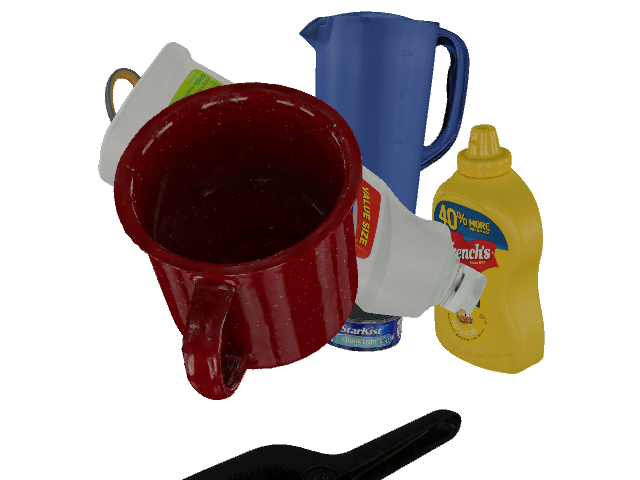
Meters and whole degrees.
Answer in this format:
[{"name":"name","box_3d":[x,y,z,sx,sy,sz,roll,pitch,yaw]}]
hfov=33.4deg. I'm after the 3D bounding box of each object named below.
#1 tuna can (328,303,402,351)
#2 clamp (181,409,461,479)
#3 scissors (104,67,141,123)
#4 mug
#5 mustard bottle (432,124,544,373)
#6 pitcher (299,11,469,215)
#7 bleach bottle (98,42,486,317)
[{"name":"tuna can","box_3d":[0.039,0.081,1.070,0.086,0.034,0.086,3,17,-1]},{"name":"clamp","box_3d":[0.007,0.169,0.731,0.210,0.036,0.164,1,29,9]},{"name":"scissors","box_3d":[-0.125,-0.061,0.936,0.096,0.202,0.016,-23,-1,-29]},{"name":"mug","box_3d":[-0.029,0.008,0.419,0.093,0.117,0.081,4,-36,10]},{"name":"mustard bottle","box_3d":[0.129,0.003,0.833,0.058,0.192,0.096,-20,27,-32]},{"name":"pitcher","box_3d":[0.065,-0.123,1.157,0.149,0.243,0.144,9,12,28]},{"name":"bleach bottle","box_3d":[-0.009,-0.027,0.683,0.251,0.102,0.068,27,-33,0]}]
